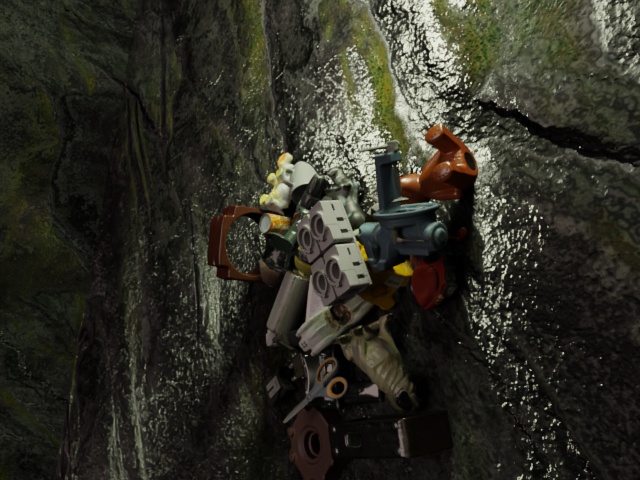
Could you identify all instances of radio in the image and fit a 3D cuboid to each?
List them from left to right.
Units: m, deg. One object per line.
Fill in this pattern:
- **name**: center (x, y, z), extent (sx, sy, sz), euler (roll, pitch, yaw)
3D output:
- **radio**: center (0.128, 0.377, 1.041), extent (0.230, 0.131, 0.073), euler (-27, 65, 46)

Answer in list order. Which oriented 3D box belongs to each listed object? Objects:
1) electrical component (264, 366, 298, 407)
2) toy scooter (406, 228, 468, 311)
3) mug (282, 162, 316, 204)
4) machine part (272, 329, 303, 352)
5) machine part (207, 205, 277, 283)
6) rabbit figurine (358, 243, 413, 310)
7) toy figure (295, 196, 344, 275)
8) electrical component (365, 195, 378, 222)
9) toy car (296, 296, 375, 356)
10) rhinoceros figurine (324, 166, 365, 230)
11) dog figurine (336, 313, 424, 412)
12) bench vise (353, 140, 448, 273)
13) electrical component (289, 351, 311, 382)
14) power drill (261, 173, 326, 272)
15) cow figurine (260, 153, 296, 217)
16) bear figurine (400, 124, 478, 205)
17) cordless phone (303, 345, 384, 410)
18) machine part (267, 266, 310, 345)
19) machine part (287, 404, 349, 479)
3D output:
- **electrical component**: center (-0.113, 0.391, 1.406), extent (0.119, 0.047, 0.075), euler (-49, 48, 32)
- **toy scooter**: center (0.228, 0.040, 1.030), extent (0.135, 0.075, 0.184), euler (-20, 63, 49)
- **mug**: center (-0.052, -0.154, 1.398), extent (0.080, 0.109, 0.107), euler (-54, 32, 36)
- **machine part**: center (-0.048, 0.245, 1.340), extent (0.139, 0.084, 0.039), euler (-27, 37, 36)
- **machine part**: center (-0.200, 0.013, 1.465), extent (0.087, 0.201, 0.201), euler (-5, 79, 53)
- **rabbit figurine**: center (0.098, 0.049, 1.150), extent (0.173, 0.162, 0.121), euler (-99, 26, -48)
- **toy figure**: center (-0.005, -0.006, 1.205), extent (0.082, 0.089, 0.180), euler (46, 130, 41)
- **electrical component**: center (0.129, -0.053, 1.165), extent (0.078, 0.102, 0.045), euler (24, 67, 17)
- **toy car**: center (0.037, 0.173, 1.185), extent (0.202, 0.056, 0.073), euler (-39, 71, -6)
- **rhinoceros figurine**: center (0.057, -0.089, 1.268), extent (0.112, 0.073, 0.190), euler (-46, 51, 38)
- **dog figurine**: center (0.124, 0.266, 1.108), extent (0.172, 0.121, 0.190), euler (113, 134, -73)
- **bench vise**: center (0.135, -0.062, 1.003), extent (0.224, 0.129, 0.240), euler (8, 110, 63)
- **electrical component**: center (-0.046, 0.319, 1.356), extent (0.094, 0.021, 0.063), euler (-40, 54, 38)
- **power drill**: center (-0.060, -0.032, 1.305), extent (0.207, 0.086, 0.231), euler (-60, -10, -52)
- **cow figurine**: center (-0.092, -0.150, 1.464), extent (0.068, 0.098, 0.167), euler (-8, 58, 56)
- **bear figurine**: center (0.202, -0.120, 1.053), extent (0.196, 0.132, 0.120), euler (-23, 61, 40)
- **cordless phone**: center (0.057, 0.303, 1.203), extent (0.184, 0.088, 0.146), euler (-17, 69, 37)
- **machine part**: center (-0.076, 0.158, 1.382), extent (0.079, 0.079, 0.243), euler (37, 112, 48)
- **machine part**: center (-0.005, 0.472, 1.249), extent (0.179, 0.056, 0.179), euler (-13, 73, 48)
